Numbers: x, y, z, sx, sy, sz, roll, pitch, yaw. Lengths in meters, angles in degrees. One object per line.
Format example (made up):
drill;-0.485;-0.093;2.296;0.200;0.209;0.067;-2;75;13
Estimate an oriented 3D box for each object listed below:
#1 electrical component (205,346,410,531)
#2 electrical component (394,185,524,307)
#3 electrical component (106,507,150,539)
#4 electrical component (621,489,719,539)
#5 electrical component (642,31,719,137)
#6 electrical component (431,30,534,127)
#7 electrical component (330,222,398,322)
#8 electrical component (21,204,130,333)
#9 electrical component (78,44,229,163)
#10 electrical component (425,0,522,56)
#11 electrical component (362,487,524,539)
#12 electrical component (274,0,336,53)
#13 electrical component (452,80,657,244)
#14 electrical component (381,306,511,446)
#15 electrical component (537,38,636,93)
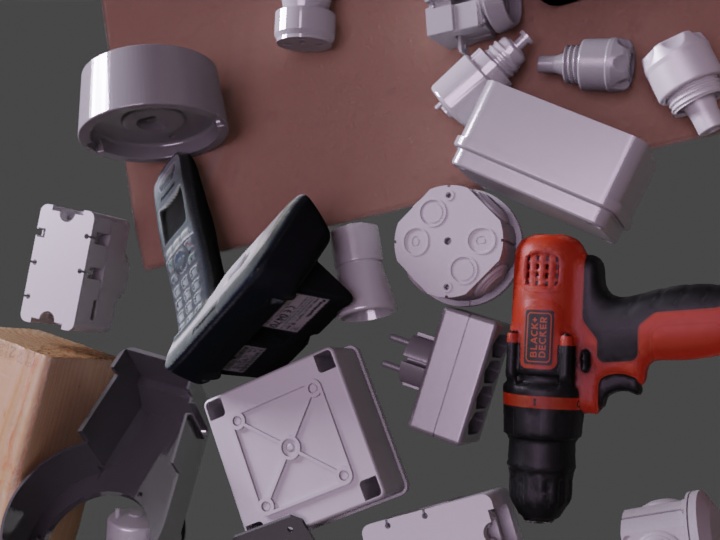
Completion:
electrical component;-0.037;0.121;0.742;0.109;0.056;0.108;-25;76;18
electrical component;0.066;-0.016;0.718;0.080;0.051;0.080;-2;84;21
electrical component;-0.168;0.212;0.794;0.040;0.040;0.078;10;101;22
electrical component;0.190;0.173;0.635;0.051;0.080;0.080;-16;79;25
electrical component;0.208;-0.115;0.675;0.043;0.043;0.062;-26;77;17
electrical component;0.084;-0.130;0.727;0.078;0.040;0.040;-43;72;13
electrical component;0.000;0.000;0.748;0.044;0.044;0.065;-14;75;20
electrical component;-0.215;0.000;0.825;0.050;0.056;0.089;10;88;22
electrical component;-0.152;-0.126;0.787;0.108;0.108;0.060;-13;74;20
electrical component;0.077;-0.181;0.733;0.055;0.048;0.066;-7;82;29
electrical component;0.057;0.177;0.700;0.089;0.056;0.050;-20;78;19
electrical component;-0.039;-0.190;0.779;0.045;0.045;0.055;1;86;22
electrical component;0.123;-0.067;0.685;0.113;0.078;0.057;26;92;22
electrical component;0.051;0.064;0.718;0.076;0.047;0.083;17;91;22
electrical component;0.148;-0.135;0.706;0.061;0.035;0.035;6;87;24
